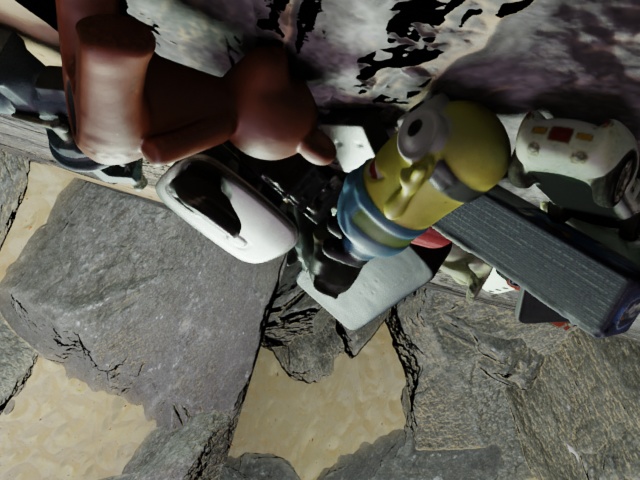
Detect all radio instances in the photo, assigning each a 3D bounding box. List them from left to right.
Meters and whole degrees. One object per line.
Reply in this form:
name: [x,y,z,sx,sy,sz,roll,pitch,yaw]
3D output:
radio: [0.070,0.031,0.761,0.131,0.073,0.229,43,141,0]

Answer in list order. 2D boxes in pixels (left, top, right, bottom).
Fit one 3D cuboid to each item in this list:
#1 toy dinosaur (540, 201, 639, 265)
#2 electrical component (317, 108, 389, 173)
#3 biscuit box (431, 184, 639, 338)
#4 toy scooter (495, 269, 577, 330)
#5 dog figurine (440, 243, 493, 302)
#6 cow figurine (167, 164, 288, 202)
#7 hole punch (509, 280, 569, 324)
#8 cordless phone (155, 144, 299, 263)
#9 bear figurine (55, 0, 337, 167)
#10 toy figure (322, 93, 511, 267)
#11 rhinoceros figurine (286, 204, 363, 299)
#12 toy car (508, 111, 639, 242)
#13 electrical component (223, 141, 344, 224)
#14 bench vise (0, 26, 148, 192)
toy dinosaur: [0.414,0.049,0.503,0.405,0.131,0.192,7,-171,16]
electrical component: [0.041,-0.094,0.507,0.102,0.045,0.078,7,142,45]
biscuit box: [0.201,0.008,0.506,0.059,0.062,0.203,-1,-149,-38]
toy scooter: [0.357,0.078,0.798,0.184,0.075,0.135,6,-148,-34]
dog figurine: [0.180,-0.004,0.827,0.191,0.121,0.172,30,177,21]
cow figurine: [-0.115,-0.100,0.678,0.195,0.085,0.127,15,174,-15]
hole punch: [0.307,0.041,0.690,0.116,0.142,0.092,0,-146,4]
cordless phone: [-0.076,-0.022,0.511,0.146,0.088,0.184,40,180,-24]
bear figurine: [-0.077,-0.113,0.390,0.196,0.120,0.131,-8,142,-26]
toy figure: [0.072,-0.042,0.440,0.089,0.082,0.180,7,143,-29]
rhinoceros figurine: [-0.001,-0.002,0.675,0.073,0.112,0.190,-4,-150,-20]
toy car: [0.207,-0.045,0.414,0.074,0.056,0.201,20,-179,38]
electrical component: [-0.033,-0.078,0.570,0.115,0.058,0.134,45,-175,22]
bench vise: [-0.286,-0.129,0.624,0.224,0.129,0.240,-1,154,12]
